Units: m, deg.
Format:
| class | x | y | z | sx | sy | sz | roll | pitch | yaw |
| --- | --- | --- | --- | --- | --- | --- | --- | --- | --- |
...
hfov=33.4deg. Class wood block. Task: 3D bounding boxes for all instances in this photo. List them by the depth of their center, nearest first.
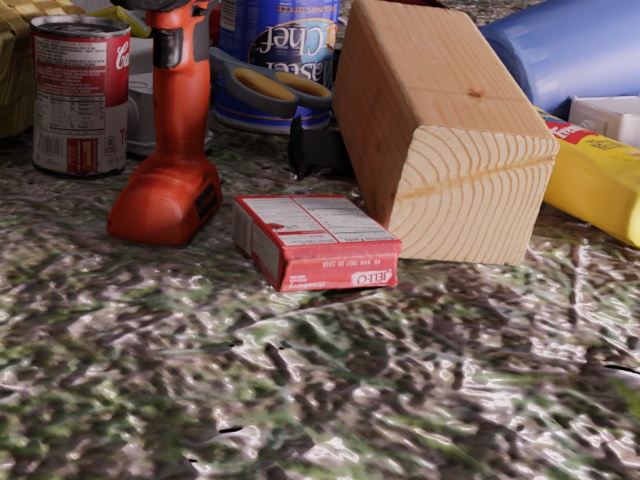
| class | x | y | z | sx | sy | sz | roll | pitch | yaw |
| --- | --- | --- | --- | --- | --- | --- | --- | --- | --- |
| wood block | 0.073 | -0.079 | 0.707 | 0.090 | 0.090 | 0.206 | 5 | 31 | -12 |

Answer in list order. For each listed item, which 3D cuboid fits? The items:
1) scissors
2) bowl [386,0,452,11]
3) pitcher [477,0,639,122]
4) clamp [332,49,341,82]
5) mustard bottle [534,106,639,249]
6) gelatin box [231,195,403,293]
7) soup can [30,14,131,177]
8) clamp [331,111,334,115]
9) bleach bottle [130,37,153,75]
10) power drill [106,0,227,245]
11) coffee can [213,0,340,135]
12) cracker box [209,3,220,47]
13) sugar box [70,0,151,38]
| class | x | y | z | sx | sy | sz | roll | pitch | yaw |
| --- | --- | --- | --- | --- | --- | --- | --- | --- | --- |
| scissors | -0.062 | -0.140 | 0.854 | 0.096 | 0.016 | 0.202 | 1 | 27 | -34 |
| bowl | 0.092 | -0.201 | 1.083 | 0.162 | 0.055 | 0.162 | 35 | -5 | 3 |
| pitcher | 0.228 | -0.153 | 0.937 | 0.242 | 0.149 | 0.145 | -22 | 33 | -29 |
| clamp | 0.005 | -0.169 | 1.031 | 0.209 | 0.036 | 0.165 | 1 | 18 | -45 |
| mustard bottle | 0.171 | -0.054 | 0.752 | 0.096 | 0.058 | 0.192 | -8 | 28 | -39 |
| gelatin box | -0.004 | 0.001 | 0.620 | 0.073 | 0.030 | 0.089 | -2 | 22 | -23 |
| soup can | -0.168 | -0.101 | 0.748 | 0.068 | 0.102 | 0.068 | 5 | 20 | -2 |
| clamp | 0.090 | -0.143 | 0.973 | 0.171 | 0.120 | 0.039 | 11 | 52 | -47 |
| bleach bottle | -0.238 | -0.158 | 0.944 | 0.251 | 0.068 | 0.102 | 16 | 22 | 33 |
| power drill | -0.090 | -0.096 | 0.633 | 0.057 | 0.188 | 0.184 | 10 | 19 | 7 |
| coffee can | -0.036 | -0.171 | 0.912 | 0.103 | 0.140 | 0.103 | 5 | 21 | -2 |
| cracker box | -0.121 | -0.246 | 1.192 | 0.164 | 0.072 | 0.213 | 9 | 22 | 13 |
| sugar box | -0.214 | -0.221 | 1.002 | 0.177 | 0.048 | 0.093 | -4 | 54 | 43 |
